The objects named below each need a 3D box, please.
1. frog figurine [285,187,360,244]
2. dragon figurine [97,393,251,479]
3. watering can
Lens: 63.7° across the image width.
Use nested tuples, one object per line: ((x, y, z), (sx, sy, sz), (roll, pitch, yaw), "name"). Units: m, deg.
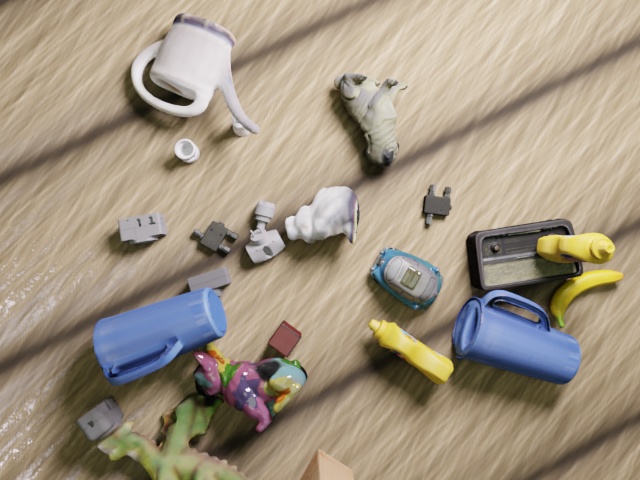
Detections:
((0.003, -0.056, 1.112), (0.159, 0.120, 0.141), (3, 53, 7), "frog figurine")
((-0.250, 0.447, 1.070), (0.410, 0.121, 0.245), (-1, 78, -3), "dragon figurine")
((-0.249, -0.364, 1.119), (0.349, 0.103, 0.225), (21, 86, 15), "watering can")
